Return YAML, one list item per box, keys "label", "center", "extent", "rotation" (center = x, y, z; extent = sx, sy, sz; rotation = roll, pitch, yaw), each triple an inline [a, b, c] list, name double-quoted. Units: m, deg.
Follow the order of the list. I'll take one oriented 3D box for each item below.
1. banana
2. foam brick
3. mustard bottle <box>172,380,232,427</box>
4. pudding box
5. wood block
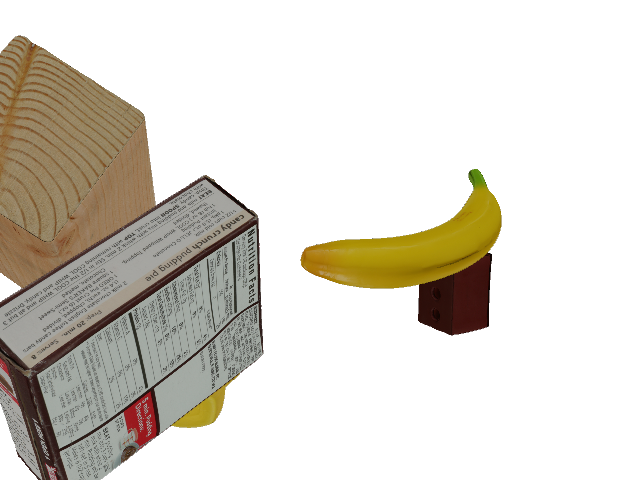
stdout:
- label: "banana"
  center: [0.076, 0.002, 0.796]
  extent: [0.197, 0.037, 0.070]
  rotation: [-24, 47, -38]
- label: "foam brick"
  center: [0.132, 0.047, 1.055]
  extent: [0.051, 0.078, 0.053]
  rotation: [-12, 20, -35]
- label: "mustard bottle"
  center: [-0.133, 0.128, 1.154]
  extent: [0.096, 0.058, 0.191]
  rotation: [10, 24, 8]
- label: "pudding box"
  center: [-0.074, 0.039, 0.427]
  extent: [0.039, 0.090, 0.113]
  rotation: [34, 55, 28]
- label: "wood block"
  center: [-0.165, -0.025, 0.667]
  extent: [0.090, 0.090, 0.206]
  rotation: [33, -18, 5]
